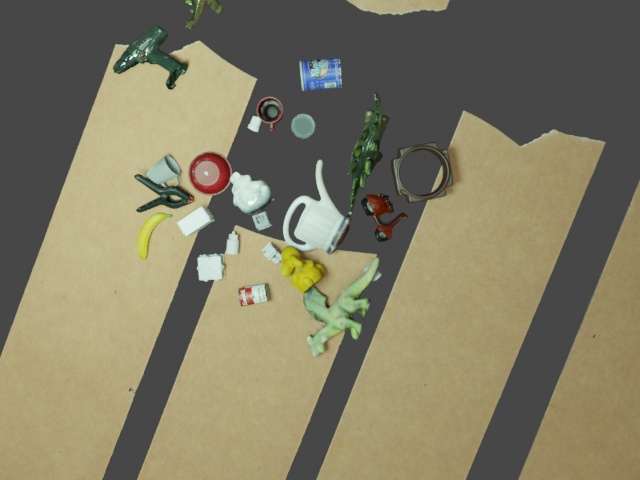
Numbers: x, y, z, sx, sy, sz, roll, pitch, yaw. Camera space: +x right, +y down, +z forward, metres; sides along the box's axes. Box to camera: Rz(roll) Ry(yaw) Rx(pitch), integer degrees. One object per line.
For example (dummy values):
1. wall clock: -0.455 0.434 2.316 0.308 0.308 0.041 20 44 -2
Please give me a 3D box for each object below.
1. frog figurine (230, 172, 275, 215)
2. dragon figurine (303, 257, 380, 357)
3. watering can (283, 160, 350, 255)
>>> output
1. frog figurine: -0.252 -0.174 1.824 0.136 0.125 0.158 -28 106 22
2. dragon figurine: 0.055 0.229 1.852 0.243 0.122 0.409 15 93 8
3. watering can: 0.006 -0.091 1.815 0.224 0.105 0.342 27 112 0
